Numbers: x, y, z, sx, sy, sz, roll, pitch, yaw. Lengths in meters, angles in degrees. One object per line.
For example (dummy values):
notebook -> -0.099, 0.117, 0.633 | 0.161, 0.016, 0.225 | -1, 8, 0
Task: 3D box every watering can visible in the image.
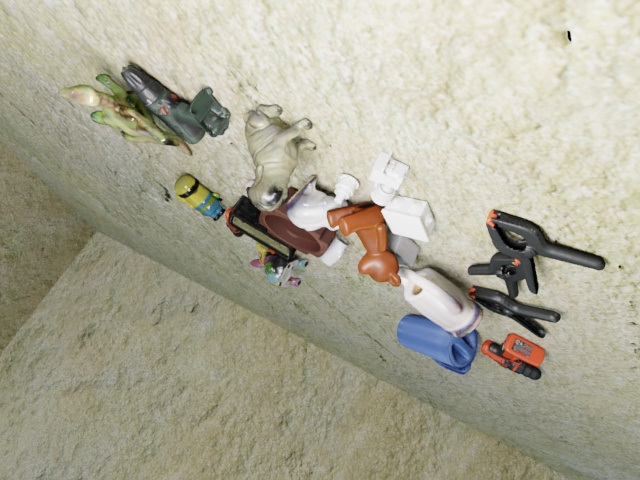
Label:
watering can -> 0.272, 0.135, 1.295 | 0.223, 0.104, 0.348 | 38, -3, -7

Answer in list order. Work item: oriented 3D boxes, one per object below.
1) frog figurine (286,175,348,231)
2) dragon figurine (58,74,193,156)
frog figurine -> 0.004, -0.061, 1.212 | 0.135, 0.159, 0.125 | -42, 6, 47
dragon figurine -> -0.417, -0.265, 1.220 | 0.406, 0.122, 0.246 | 26, 9, -45
